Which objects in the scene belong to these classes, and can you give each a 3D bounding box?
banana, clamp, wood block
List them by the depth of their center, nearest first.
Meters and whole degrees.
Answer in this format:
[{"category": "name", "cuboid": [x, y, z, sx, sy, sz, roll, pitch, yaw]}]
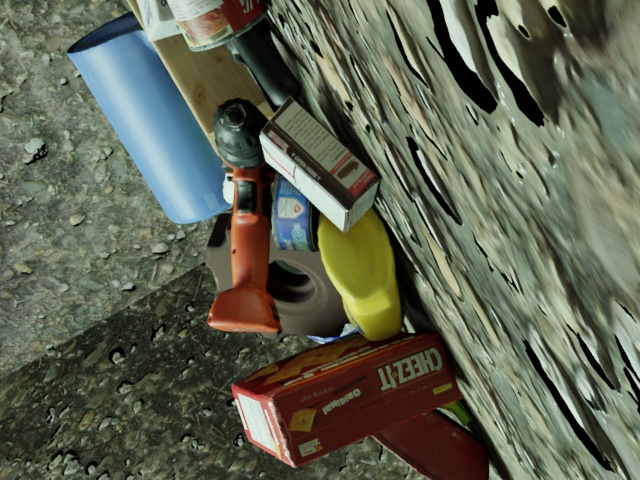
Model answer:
[{"category": "clamp", "cuboid": [-0.058, -0.163, 0.911, 0.210, 0.036, 0.164, 58, 179, 22]}, {"category": "wood block", "cuboid": [-0.115, -0.197, 1.016, 0.206, 0.090, 0.091, 59, 177, 8]}, {"category": "banana", "cuboid": [0.104, 0.142, 1.121, 0.069, 0.037, 0.198, 62, 176, -12]}]

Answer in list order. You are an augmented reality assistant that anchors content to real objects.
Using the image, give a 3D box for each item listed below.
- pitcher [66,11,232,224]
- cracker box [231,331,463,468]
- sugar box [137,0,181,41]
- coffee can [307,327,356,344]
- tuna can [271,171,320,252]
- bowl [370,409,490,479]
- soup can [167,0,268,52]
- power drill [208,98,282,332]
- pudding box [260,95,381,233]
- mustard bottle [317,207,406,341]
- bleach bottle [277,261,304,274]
[{"category": "pitcher", "cuboid": [-0.184, -0.145, 1.239, 0.149, 0.145, 0.243, -93, -20, -65]}, {"category": "cracker box", "cuboid": [0.015, 0.141, 1.008, 0.214, 0.164, 0.072, 161, 89, -75]}, {"category": "sugar box", "cuboid": [-0.147, -0.264, 0.901, 0.093, 0.048, 0.176, -177, 67, -76]}, {"category": "coffee can", "cuboid": [0.004, 0.059, 1.361, 0.103, 0.103, 0.140, 58, 177, 33]}, {"category": "tuna can", "cuboid": [-0.014, -0.033, 0.902, 0.086, 0.034, 0.086, 5, -90, -78]}, {"category": "bowl", "cuboid": [0.114, 0.202, 1.071, 0.162, 0.055, 0.162, 34, 179, 0]}, {"category": "soup can", "cuboid": [-0.091, -0.201, 0.791, 0.102, 0.068, 0.068, 62, 176, -25]}, {"category": "power drill", "cuboid": [-0.062, -0.016, 0.914, 0.184, 0.057, 0.187, 60, -148, -80]}, {"category": "pudding box", "cuboid": [0.000, -0.054, 0.802, 0.090, 0.039, 0.113, 42, 176, 5]}, {"category": "mustard bottle", "cuboid": [0.042, 0.037, 0.945, 0.191, 0.058, 0.096, 65, -175, -67]}, {"category": "bleach bottle", "cuboid": [-0.060, -0.046, 1.165, 0.102, 0.068, 0.251, 155, 101, -87]}]
